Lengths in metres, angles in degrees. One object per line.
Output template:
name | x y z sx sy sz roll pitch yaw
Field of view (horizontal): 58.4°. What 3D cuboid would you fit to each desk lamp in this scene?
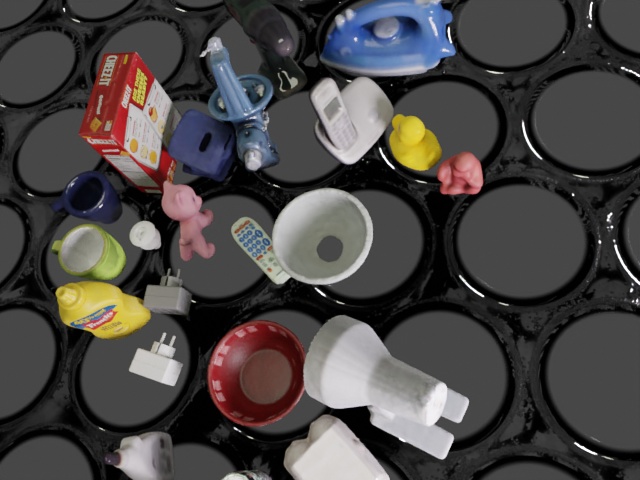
desk lamp | 0.095 0.200 0.779 0.202 0.214 0.118 22 75 19

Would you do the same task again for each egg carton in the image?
egg carton | 0.025 0.333 0.820 0.107 0.069 0.150 -44 67 -7

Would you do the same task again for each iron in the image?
iron | 0.113 -0.385 1.043 0.258 0.142 0.118 -4 68 10

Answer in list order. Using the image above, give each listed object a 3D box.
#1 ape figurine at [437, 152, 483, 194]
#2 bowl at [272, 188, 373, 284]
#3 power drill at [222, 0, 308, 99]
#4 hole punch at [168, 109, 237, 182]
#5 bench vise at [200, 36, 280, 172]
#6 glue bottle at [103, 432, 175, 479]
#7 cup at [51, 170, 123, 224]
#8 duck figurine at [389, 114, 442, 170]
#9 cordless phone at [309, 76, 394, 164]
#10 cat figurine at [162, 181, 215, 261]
ape figurine | 0.234 -0.114 0.939 0.076 0.092 0.077 -44 67 -7
bowl | 0.009 0.003 0.950 0.167 0.075 0.167 -4 68 10
power drill | -0.091 -0.356 1.038 0.075 0.209 0.229 -35 66 -3
hole punch | -0.211 -0.176 1.057 0.101 0.091 0.109 15 73 17
bench vise | -0.127 -0.234 0.992 0.121 0.220 0.207 -32 66 -1
glue bottle | -0.264 0.317 0.831 0.037 0.173 0.078 -14 67 7
cup | -0.420 -0.063 1.055 0.117 0.095 0.091 -20 66 4
duck figurine | 0.162 -0.174 0.981 0.077 0.086 0.104 -42 67 -6
cordless phone | 0.049 -0.229 0.972 0.094 0.185 0.148 35 79 22
cat figurine | -0.235 -0.040 0.994 0.067 0.118 0.128 -12 67 7
